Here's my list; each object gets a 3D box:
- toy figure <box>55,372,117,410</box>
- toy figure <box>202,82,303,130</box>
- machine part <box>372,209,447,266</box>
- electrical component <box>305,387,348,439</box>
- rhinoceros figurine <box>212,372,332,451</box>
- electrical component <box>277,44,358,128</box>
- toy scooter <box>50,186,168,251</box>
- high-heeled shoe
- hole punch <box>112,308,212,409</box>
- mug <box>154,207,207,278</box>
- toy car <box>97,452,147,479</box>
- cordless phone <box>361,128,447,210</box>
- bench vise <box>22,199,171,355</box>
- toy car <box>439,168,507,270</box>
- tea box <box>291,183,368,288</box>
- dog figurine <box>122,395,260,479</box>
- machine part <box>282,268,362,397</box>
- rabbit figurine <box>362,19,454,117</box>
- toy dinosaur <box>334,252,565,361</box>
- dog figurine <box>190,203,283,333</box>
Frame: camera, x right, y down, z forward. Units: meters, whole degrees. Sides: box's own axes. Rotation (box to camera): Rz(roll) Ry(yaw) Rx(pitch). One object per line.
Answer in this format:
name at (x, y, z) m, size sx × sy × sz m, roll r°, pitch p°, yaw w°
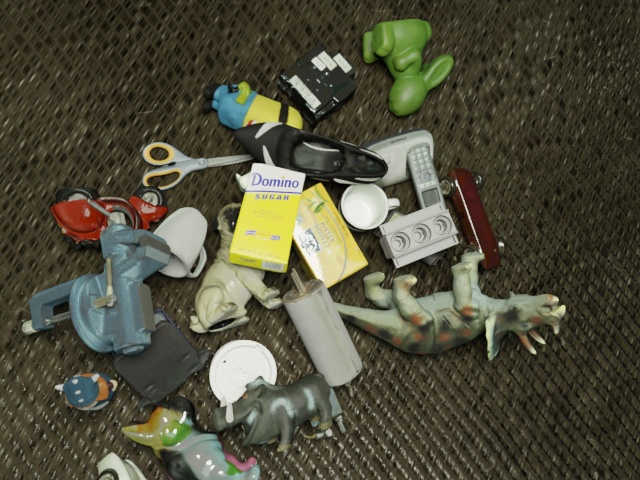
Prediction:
toy figure at (-0.345, 0.226, 0.806) m, size 0.064 × 0.154 × 0.058 m, roll -41°, pitch 87°, yaw -16°
toy figure at (-0.118, -0.228, 0.970) m, size 0.180 × 0.082 × 0.089 m, roll 27°, pitch 77°, yaw -3°
machine part at (0.170, 0.000, 1.007) m, size 0.139 × 0.039 × 0.084 m, roll 33°, pitch 68°, yaw -2°
electrical component at (-0.001, 0.290, 0.917) m, size 0.078 × 0.045 × 0.102 m, roll -16°, pitch 84°, yaw -11°
rhinoceros figurine at (-0.071, 0.264, 0.837) m, size 0.190 × 0.073 × 0.112 m, roll -13°, pitch 91°, yaw -17°
electrical component at (0.003, -0.296, 1.017) m, size 0.134 × 0.058 × 0.115 m, roll -40°, pitch 91°, yaw -15°
toy scooter at (-0.347, -0.021, 0.894) m, size 0.184 × 0.075 × 0.135 m, roll -3°, pitch 82°, yaw -16°
high-heeled shoe at (-0.011, -0.140, 0.890) m, size 0.249 × 0.145 × 0.086 m, roll 8°, pitch 99°, yaw -27°
hole punch at (-0.267, 0.186, 0.874) m, size 0.142 × 0.092 × 0.115 m, roll -39°, pitch 117°, yaw -17°
mug at (-0.228, 0.005, 0.906) m, size 0.109 × 0.081 × 0.107 m, roll 48°, pitch 47°, yaw -33°
toy car at (-0.261, 0.397, 0.782) m, size 0.056 × 0.073 × 0.202 m, roll -42°, pitch 57°, yaw -14°
cordless phone at (0.155, -0.105, 1.002) m, size 0.147 × 0.089 × 0.184 m, roll -19°, pitch 92°, yaw -14°
bench vise at (-0.343, 0.075, 0.804) m, size 0.241 × 0.129 × 0.223 m, roll -19°, pitch 81°, yaw 11°
toy car at (0.290, -0.041, 1.028) m, size 0.089 × 0.053 × 0.202 m, roll -15°, pitch 84°, yaw -33°
tea box at (-0.002, -0.003, 0.957) m, size 0.098 × 0.068 × 0.169 m, roll -31°, pitch 88°, yaw -15°
dog figurine at (-0.214, 0.356, 0.837) m, size 0.219 × 0.108 × 0.191 m, roll 26°, pitch 79°, yaw -1°
machine part at (0.005, 0.155, 0.903) m, size 0.079 × 0.079 × 0.243 m, roll -30°, pitch 104°, yaw -14°
rabbit figurine at (0.167, -0.328, 1.042) m, size 0.159 × 0.121 × 0.170 m, roll -13°, pitch 101°, yaw -20°
toy dinosaur at (0.200, 0.137, 0.942) m, size 0.405 × 0.131 × 0.192 m, roll -12°, pitch 94°, yaw 9°
dog figurine at (-0.165, 0.044, 0.913) m, size 0.172 × 0.121 × 0.190 m, roll -21°, pitch 71°, yaw -17°
